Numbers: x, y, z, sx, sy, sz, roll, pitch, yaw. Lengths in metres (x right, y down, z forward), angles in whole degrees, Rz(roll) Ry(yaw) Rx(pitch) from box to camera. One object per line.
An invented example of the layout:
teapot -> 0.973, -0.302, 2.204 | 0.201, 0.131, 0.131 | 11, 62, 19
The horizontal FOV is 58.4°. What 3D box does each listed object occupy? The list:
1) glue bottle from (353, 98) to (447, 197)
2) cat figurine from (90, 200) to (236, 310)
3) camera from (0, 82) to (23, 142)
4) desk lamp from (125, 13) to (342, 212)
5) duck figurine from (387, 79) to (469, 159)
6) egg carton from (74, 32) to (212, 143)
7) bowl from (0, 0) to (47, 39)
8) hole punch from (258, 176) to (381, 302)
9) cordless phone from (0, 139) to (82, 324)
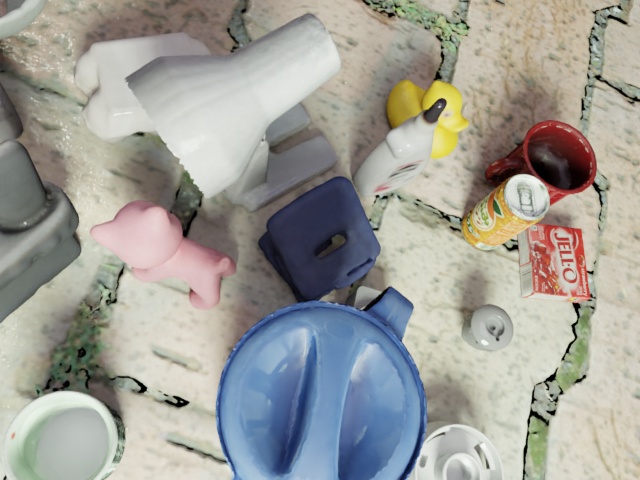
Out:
glue bottle -> 0.091, -0.098, 0.598 | 0.078, 0.173, 0.037 | -23, 78, -19
cat figurine -> -0.141, 0.007, 0.538 | 0.128, 0.117, 0.067 | 23, 68, -5
camera -> -0.385, -0.148, 0.542 | 0.143, 0.100, 0.137 | -25, 79, -20
desk lamp -> -0.068, -0.113, 0.544 | 0.203, 0.213, 0.118 | -32, 81, -21
duck figurine -> 0.131, -0.155, 0.674 | 0.078, 0.086, 0.104 | -40, 84, -21
egg carton -> -0.179, -0.162, 0.612 | 0.150, 0.069, 0.107 | -15, 76, -17
bowl -> -0.363, -0.268, 0.601 | 0.167, 0.074, 0.167 | 4, 71, -12
hole punch -> 0.005, 0.002, 0.589 | 0.109, 0.091, 0.101 | -33, 82, -21
cordless phone -> -0.282, -0.010, 0.474 | 0.094, 0.185, 0.148 | 38, 68, 2
